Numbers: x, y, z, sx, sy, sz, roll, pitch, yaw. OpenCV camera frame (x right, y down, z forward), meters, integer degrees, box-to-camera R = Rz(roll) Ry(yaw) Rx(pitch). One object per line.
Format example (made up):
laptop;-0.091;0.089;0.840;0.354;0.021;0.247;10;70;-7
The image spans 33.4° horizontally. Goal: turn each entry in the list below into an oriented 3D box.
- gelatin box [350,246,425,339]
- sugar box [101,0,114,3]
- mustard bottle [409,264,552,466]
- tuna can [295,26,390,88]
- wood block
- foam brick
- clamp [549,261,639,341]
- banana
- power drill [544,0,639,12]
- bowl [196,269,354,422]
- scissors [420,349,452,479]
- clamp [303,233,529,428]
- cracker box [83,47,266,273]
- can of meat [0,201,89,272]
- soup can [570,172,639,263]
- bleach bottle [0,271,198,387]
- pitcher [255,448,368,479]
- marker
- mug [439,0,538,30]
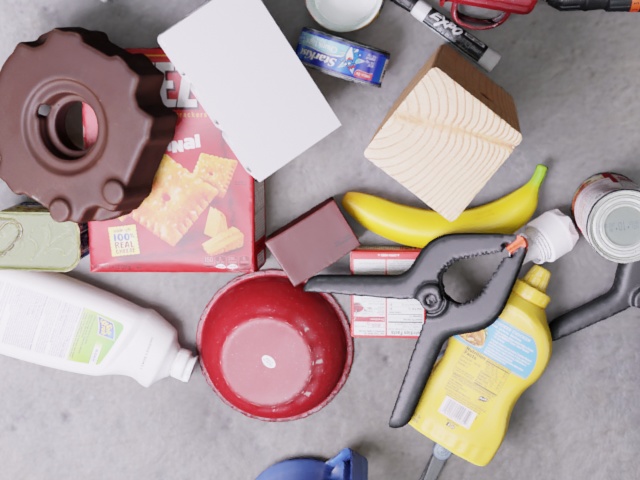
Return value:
gelatin box;0.067;0.051;1.041;0.073;0.030;0.089;0;101;5
sugar box;-0.231;-0.316;0.995;0.176;0.048;0.093;44;103;-7
mustard bottle;0.164;0.110;1.013;0.096;0.058;0.191;30;94;17
tuna can;0.020;-0.167;0.974;0.086;0.086;0.034;18;102;3
wood block;0.108;-0.099;0.912;0.091;0.206;0.090;38;107;-2
foam brick;-0.007;0.001;1.022;0.078;0.051;0.053;-31;96;1
clamp;0.296;0.055;1.011;0.120;0.039;0.171;22;100;-4
banana;0.121;-0.024;1.018;0.198;0.037;0.069;-8;83;7
power drill;0.284;-0.295;0.932;0.184;0.057;0.188;-4;104;4
bowl;-0.049;0.113;1.055;0.162;0.055;0.162;1;102;6
scissors;0.113;0.192;1.071;0.096;0.016;0.202;40;102;0
clamp;0.096;0.051;0.992;0.210;0.036;0.164;-42;80;12
cracker box;-0.137;-0.076;1.018;0.164;0.072;0.214;1;100;6
can of meat;-0.270;-0.007;1.041;0.102;0.084;0.057;1;101;7
soup can;0.268;-0.021;0.966;0.068;0.102;0.068;1;101;6
bleach bottle;-0.247;0.093;1.072;0.251;0.068;0.103;21;104;0
pitcher;-0.014;0.308;0.993;0.145;0.243;0.149;-11;105;5
marker;0.114;-0.199;0.990;0.121;0.020;0.020;36;103;-1
mug;0.153;-0.237;0.949;0.081;0.093;0.117;10;133;0
